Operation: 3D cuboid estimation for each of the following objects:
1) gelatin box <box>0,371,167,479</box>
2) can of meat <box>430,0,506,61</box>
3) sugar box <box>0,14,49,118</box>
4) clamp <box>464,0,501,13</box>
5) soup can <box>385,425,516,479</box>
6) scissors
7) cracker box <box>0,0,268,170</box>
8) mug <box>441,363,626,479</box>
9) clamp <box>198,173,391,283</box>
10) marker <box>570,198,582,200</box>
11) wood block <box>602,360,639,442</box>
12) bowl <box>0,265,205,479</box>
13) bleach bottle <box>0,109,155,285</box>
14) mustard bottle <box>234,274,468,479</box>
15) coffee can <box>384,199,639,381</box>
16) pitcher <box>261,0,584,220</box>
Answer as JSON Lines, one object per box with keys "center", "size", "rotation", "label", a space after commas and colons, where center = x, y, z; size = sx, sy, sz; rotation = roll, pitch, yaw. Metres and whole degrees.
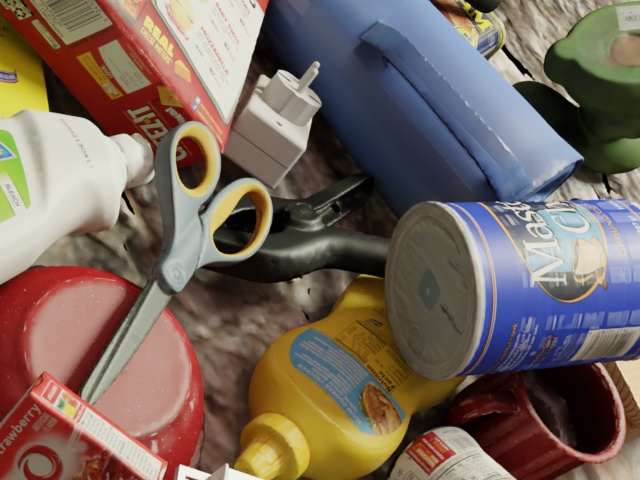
{"center": [-0.127, 0.117, 0.490], "size": [0.073, 0.089, 0.030], "rotation": [40, 13, -10], "label": "gelatin box"}
{"center": [0.099, -0.186, 0.926], "size": [0.102, 0.058, 0.083], "rotation": [49, 45, 4], "label": "can of meat"}
{"center": [-0.217, -0.126, 0.633], "size": [0.093, 0.048, 0.176], "rotation": [9, 56, -38], "label": "sugar box"}
{"center": [0.075, -0.235, 0.837], "size": [0.164, 0.036, 0.209], "rotation": [45, 21, -2], "label": "clamp"}
{"center": [0.091, 0.161, 0.613], "size": [0.068, 0.068, 0.102], "rotation": [7, 21, -35], "label": "soup can"}
{"center": [-0.086, 0.000, 0.569], "size": [0.096, 0.016, 0.201], "rotation": [63, 35, -10], "label": "scissors"}
{"center": [-0.111, -0.173, 0.694], "size": [0.164, 0.072, 0.213], "rotation": [52, 33, -37], "label": "cracker box"}
{"center": [0.130, 0.117, 0.700], "size": [0.117, 0.082, 0.093], "rotation": [5, 56, -36], "label": "mug"}
{"center": [-0.004, 0.001, 0.684], "size": [0.171, 0.039, 0.120], "rotation": [-13, 33, -32], "label": "clamp"}
{"center": [0.194, -0.009, 0.895], "size": [0.020, 0.020, 0.120], "rotation": [52, 42, 6], "label": "marker"}
{"center": [0.249, 0.094, 0.809], "size": [0.205, 0.090, 0.091], "rotation": [-6, 64, -42], "label": "wood block"}
{"center": [-0.120, 0.072, 0.555], "size": [0.161, 0.055, 0.162], "rotation": [21, 48, -26], "label": "bowl"}
{"center": [-0.188, -0.006, 0.528], "size": [0.250, 0.068, 0.102], "rotation": [-21, 74, -39], "label": "bleach bottle"}
{"center": [0.014, 0.090, 0.643], "size": [0.096, 0.058, 0.191], "rotation": [44, 41, 11], "label": "mustard bottle"}
{"center": [0.123, 0.027, 0.637], "size": [0.140, 0.103, 0.103], "rotation": [-2, 60, -24], "label": "coffee can"}
{"center": [0.067, -0.104, 0.778], "size": [0.144, 0.149, 0.243], "rotation": [-30, 77, -43], "label": "pitcher"}
